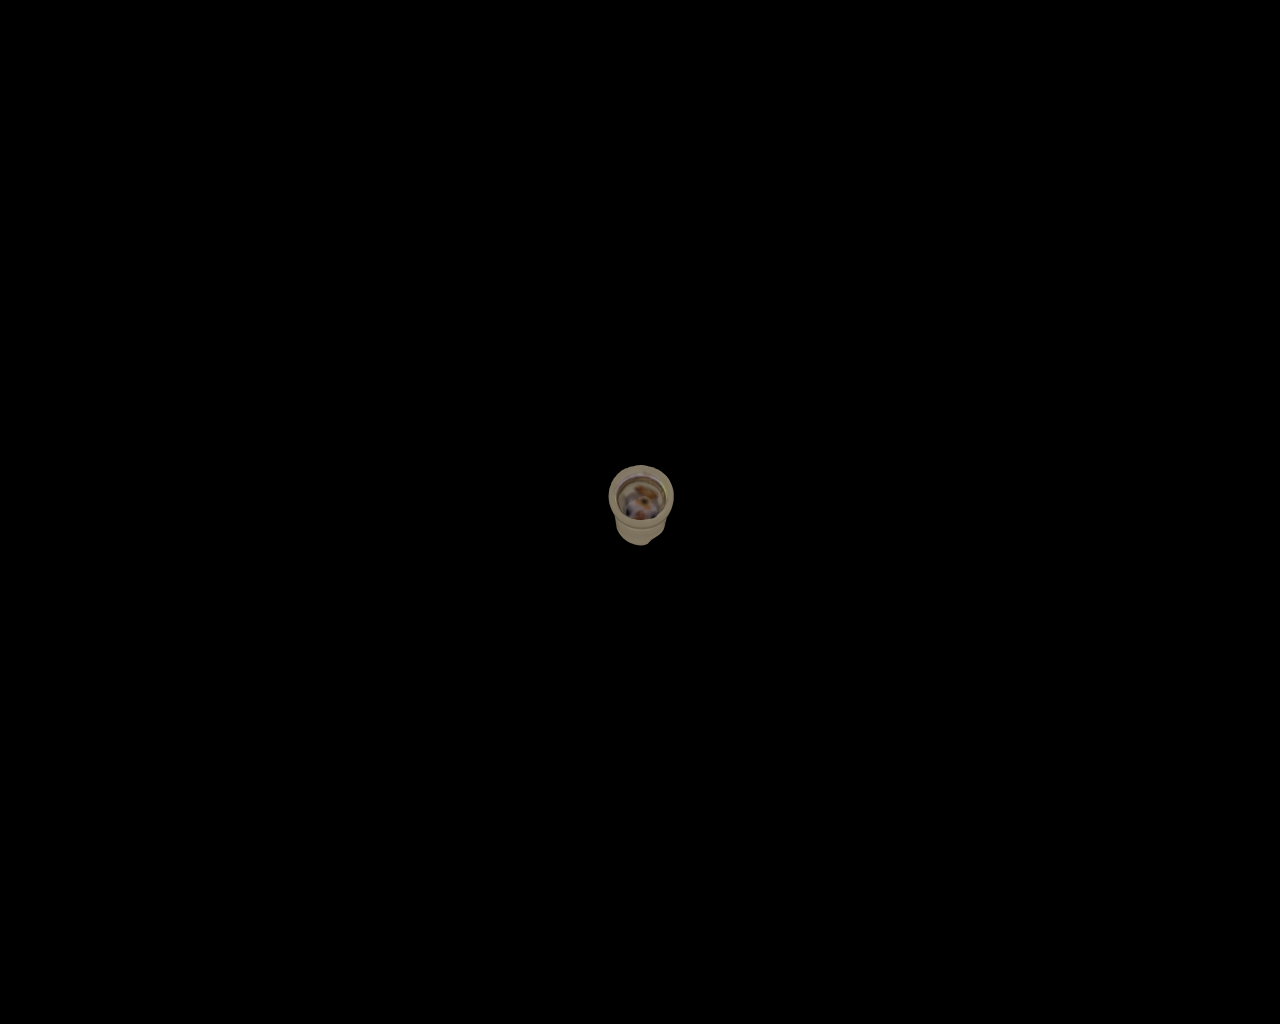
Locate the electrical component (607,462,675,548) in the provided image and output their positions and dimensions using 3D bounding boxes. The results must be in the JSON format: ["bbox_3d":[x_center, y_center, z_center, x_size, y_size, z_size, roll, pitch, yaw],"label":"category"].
[{"bbox_3d":[0.001,-0.003,0.650,0.040,0.040,0.046,0,-24,0],"label":"electrical component"}]
